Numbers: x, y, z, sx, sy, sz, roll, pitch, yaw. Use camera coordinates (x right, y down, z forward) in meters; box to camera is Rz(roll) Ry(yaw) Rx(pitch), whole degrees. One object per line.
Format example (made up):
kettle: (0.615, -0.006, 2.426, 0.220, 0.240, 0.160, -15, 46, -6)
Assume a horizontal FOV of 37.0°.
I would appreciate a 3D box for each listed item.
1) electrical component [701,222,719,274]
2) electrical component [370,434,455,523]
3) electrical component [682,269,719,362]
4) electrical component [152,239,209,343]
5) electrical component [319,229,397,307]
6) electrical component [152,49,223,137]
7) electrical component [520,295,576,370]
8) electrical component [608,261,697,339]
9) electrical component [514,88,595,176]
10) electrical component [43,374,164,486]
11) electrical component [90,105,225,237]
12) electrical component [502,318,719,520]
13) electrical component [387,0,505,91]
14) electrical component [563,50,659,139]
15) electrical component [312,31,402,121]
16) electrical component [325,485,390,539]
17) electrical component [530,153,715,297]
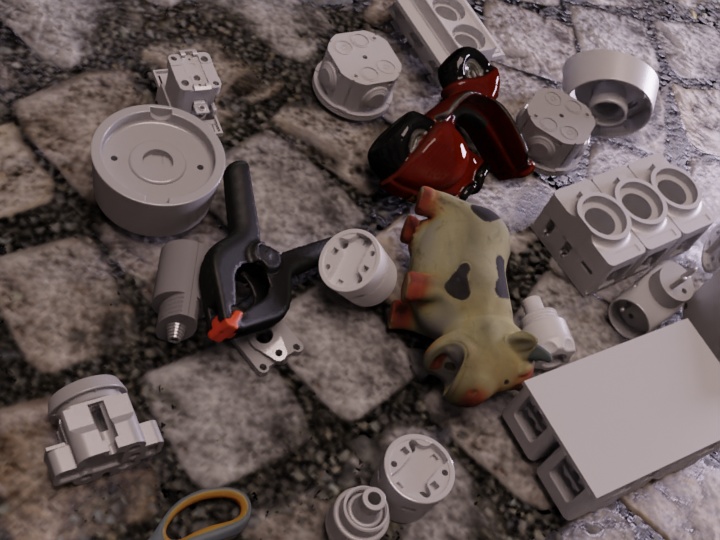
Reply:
electrical component: (0.370, -0.016, 1.052, 0.047, 0.055, 0.055, 20, 52, -11)
electrical component: (0.038, 0.158, 0.810, 0.055, 0.047, 0.055, 10, 53, -13)
electrical component: (0.341, 0.062, 0.970, 0.057, 0.078, 0.113, 13, 53, -14)
electrical component: (-0.141, 0.021, 0.845, 0.043, 0.043, 0.081, 11, 53, -12)
electrical component: (0.000, 0.000, 0.895, 0.055, 0.047, 0.055, -9, 66, 20)
electrical component: (-0.151, -0.157, 0.955, 0.042, 0.063, 0.081, -10, 60, -27)
electrical component: (0.158, 0.052, 0.933, 0.043, 0.043, 0.062, -3, 56, -22)
electrical component: (0.275, 0.020, 0.975, 0.077, 0.079, 0.043, -34, 82, -35)
electrical component: (0.191, -0.138, 1.074, 0.080, 0.051, 0.080, 10, 53, -13)
electrical component: (-0.186, 0.111, 0.757, 0.078, 0.058, 0.057, -15, 65, -28)
electrical component: (-0.170, -0.077, 0.892, 0.108, 0.060, 0.108, 9, 53, -12)
electrical component: (0.223, 0.123, 0.895, 0.186, 0.060, 0.105, -16, 63, -29)
electrical component: (0.081, -0.247, 1.105, 0.079, 0.063, 0.121, -16, 63, -29)
electrical component: (0.255, -0.183, 1.104, 0.099, 0.099, 0.064, 18, 58, -7)
electrical component: (-0.002, -0.188, 1.039, 0.080, 0.051, 0.080, 10, 53, -14)
electrical component: (0.001, 0.176, 0.775, 0.043, 0.062, 0.043, 10, 54, -14)
electrical component: (0.254, -0.048, 1.026, 0.150, 0.061, 0.089, -21, 65, -31)
